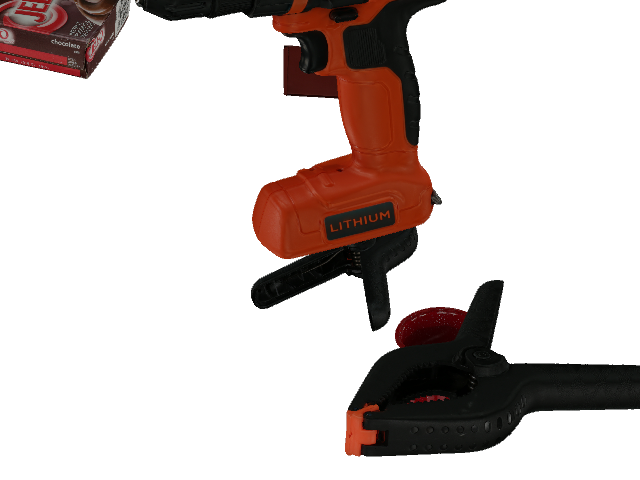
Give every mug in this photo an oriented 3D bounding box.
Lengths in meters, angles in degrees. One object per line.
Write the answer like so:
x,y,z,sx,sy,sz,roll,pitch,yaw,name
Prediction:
0.130,0.121,1.091,0.093,0.081,0.117,20,39,32,mug

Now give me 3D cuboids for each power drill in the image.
-0.003,-0.085,0.569,0.184,0.188,0.057,-13,36,-17,power drill

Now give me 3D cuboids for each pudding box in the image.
-0.204,-0.173,0.825,0.090,0.039,0.113,13,36,2,pudding box

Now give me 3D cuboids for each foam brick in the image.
0.001,-0.173,1.101,0.078,0.051,0.053,2,10,-6,foam brick

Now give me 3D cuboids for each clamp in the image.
0.037,0.017,0.877,0.120,0.039,0.171,21,45,32,clamp
0.094,0.080,0.652,0.209,0.036,0.165,-12,26,-29,clamp
